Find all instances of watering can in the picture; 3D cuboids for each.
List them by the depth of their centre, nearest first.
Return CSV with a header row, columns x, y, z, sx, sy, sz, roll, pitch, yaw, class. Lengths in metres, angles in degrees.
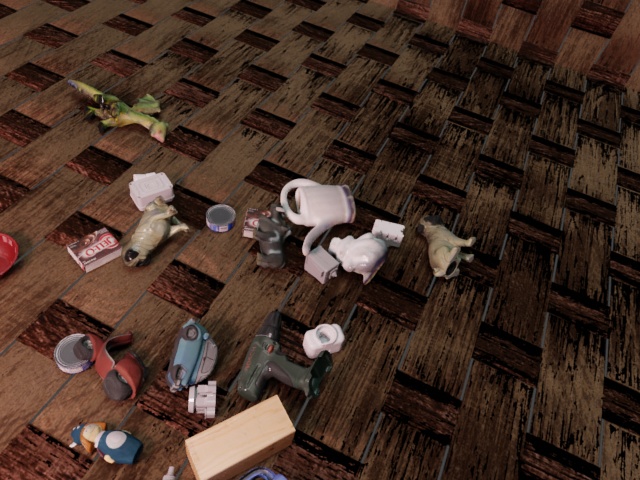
x,y,z,sx,sy,sz,roll,pitch,yaw,class
0.005,-0.077,1.538,0.225,0.101,0.356,-4,41,-14,watering can

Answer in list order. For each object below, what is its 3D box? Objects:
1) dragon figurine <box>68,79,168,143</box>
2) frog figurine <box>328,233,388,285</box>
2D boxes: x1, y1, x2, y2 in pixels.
x,y,z,sx,sy,sz,roll,pitch,yaw,class
-0.676,-0.468,1.799,0.245,0.119,0.415,-19,54,-46,dragon figurine
0.109,0.031,1.463,0.160,0.121,0.139,38,71,8,frog figurine
